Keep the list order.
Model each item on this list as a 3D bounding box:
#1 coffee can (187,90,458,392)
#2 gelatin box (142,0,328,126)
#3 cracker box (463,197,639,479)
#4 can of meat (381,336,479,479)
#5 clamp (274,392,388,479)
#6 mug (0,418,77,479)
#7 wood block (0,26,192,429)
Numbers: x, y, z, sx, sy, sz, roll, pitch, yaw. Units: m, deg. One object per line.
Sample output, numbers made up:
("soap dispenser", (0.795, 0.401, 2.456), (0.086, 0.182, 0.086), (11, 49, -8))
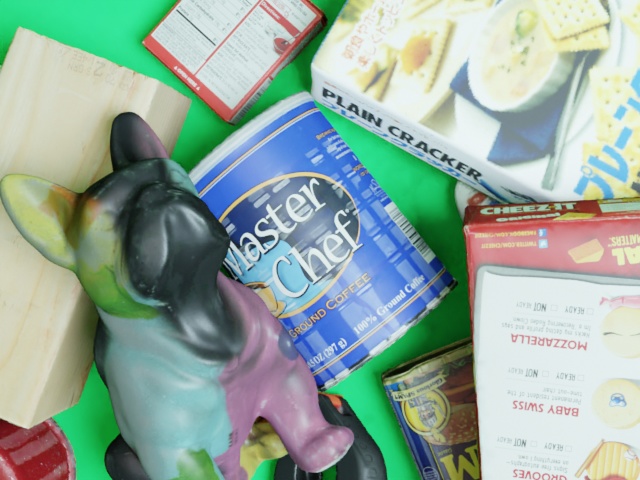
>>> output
("coffee can", (-0.004, 0.001, 0.613), (0.103, 0.103, 0.140), (-39, 88, 4))
("gelatin box", (-0.051, -0.127, 0.651), (0.073, 0.030, 0.089), (43, 94, 4))
("cracker box", (0.160, 0.085, 0.540), (0.164, 0.072, 0.214), (-4, 101, 10))
("can of meat", (0.096, 0.101, 0.631), (0.102, 0.057, 0.084), (-22, 87, 4))
("clamp", (0.015, 0.173, 0.618), (0.120, 0.039, 0.171), (-8, 75, 34))
("mug", (-0.214, 0.144, 0.642), (0.117, 0.081, 0.093), (25, 93, 3))
("wood block", (-0.160, -0.008, 0.631), (0.090, 0.091, 0.206), (21, 93, 4))
